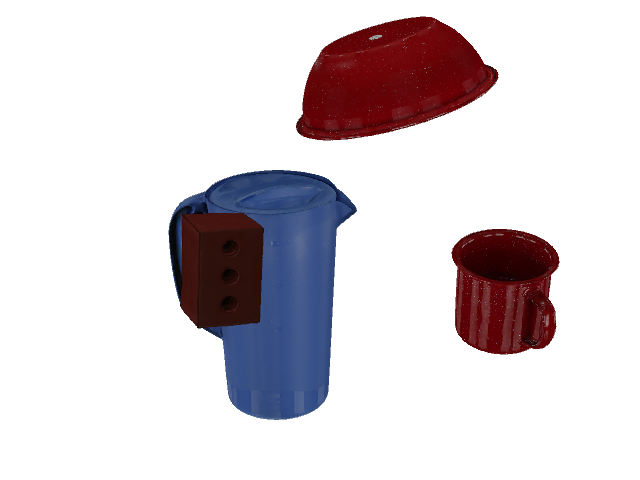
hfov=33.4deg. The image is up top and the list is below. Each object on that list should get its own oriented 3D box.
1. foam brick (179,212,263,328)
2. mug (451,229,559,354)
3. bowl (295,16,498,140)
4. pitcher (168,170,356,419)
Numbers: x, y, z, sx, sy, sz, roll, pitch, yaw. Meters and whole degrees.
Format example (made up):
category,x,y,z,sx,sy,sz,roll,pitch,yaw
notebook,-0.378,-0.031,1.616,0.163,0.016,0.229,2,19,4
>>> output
category,x,y,z,sx,sy,sz,roll,pitch,yaw
foam brick,-0.077,0.021,0.823,0.052,0.078,0.051,-4,15,-22
mug,0.168,0.053,0.944,0.093,0.081,0.117,-17,34,-24
bowl,0.051,-0.132,0.822,0.162,0.055,0.162,-15,20,6
pitcher,-0.057,0.056,1.098,0.144,0.243,0.149,-20,29,-40
